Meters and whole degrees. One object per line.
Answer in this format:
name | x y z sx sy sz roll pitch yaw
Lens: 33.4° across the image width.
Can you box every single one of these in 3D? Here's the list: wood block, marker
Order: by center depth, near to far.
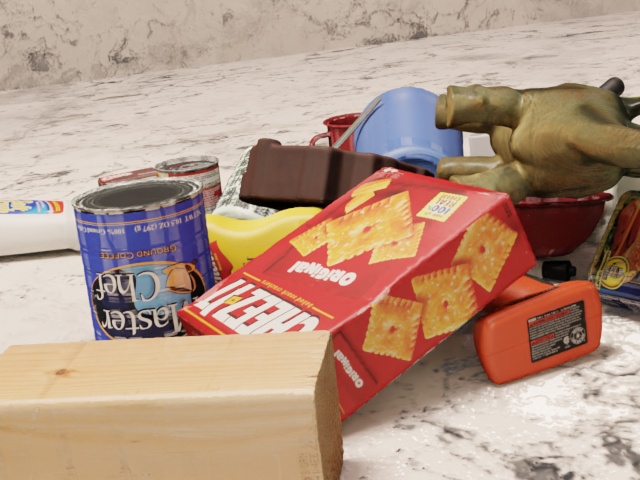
wood block | -0.095 0.114 0.633 0.206 0.090 0.090 -3 17 9
marker | 0.172 0.025 0.970 0.121 0.020 0.020 3 18 29

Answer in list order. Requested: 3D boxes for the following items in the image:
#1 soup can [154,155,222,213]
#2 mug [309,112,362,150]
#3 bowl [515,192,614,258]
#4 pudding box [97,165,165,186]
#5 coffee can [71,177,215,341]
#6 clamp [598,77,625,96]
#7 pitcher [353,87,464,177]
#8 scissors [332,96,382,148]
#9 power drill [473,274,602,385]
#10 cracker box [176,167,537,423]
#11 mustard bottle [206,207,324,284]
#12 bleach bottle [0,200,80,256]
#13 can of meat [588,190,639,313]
soup can | -0.134 -0.033 1.130 0.068 0.102 0.068 -5 16 1
mug | 0.042 -0.118 1.399 0.117 0.081 0.093 -11 17 -15
bowl | 0.188 -0.017 0.986 0.162 0.055 0.162 -1 7 0
pudding box | -0.181 -0.032 1.169 0.113 0.090 0.039 -13 19 -26
coffee can | -0.134 0.030 0.845 0.103 0.140 0.103 -6 16 1
clamp | 0.275 -0.114 1.320 0.209 0.036 0.165 -37 -6 -35
pitcher | 0.091 -0.075 1.184 0.145 0.149 0.242 11 20 0
scissors | -0.007 -0.085 1.235 0.201 0.016 0.096 -52 15 -18
power drill | 0.112 0.051 0.834 0.184 0.057 0.188 -18 20 -18
cracker box | 0.022 0.035 0.776 0.213 0.072 0.164 -35 26 -18
mustard bottle | -0.084 0.025 0.923 0.192 0.096 0.058 -3 18 9
bleach bottle | -0.336 -0.016 1.224 0.251 0.068 0.102 -3 16 1
can of meat | 0.270 0.012 0.843 0.057 0.102 0.084 32 -10 -33
